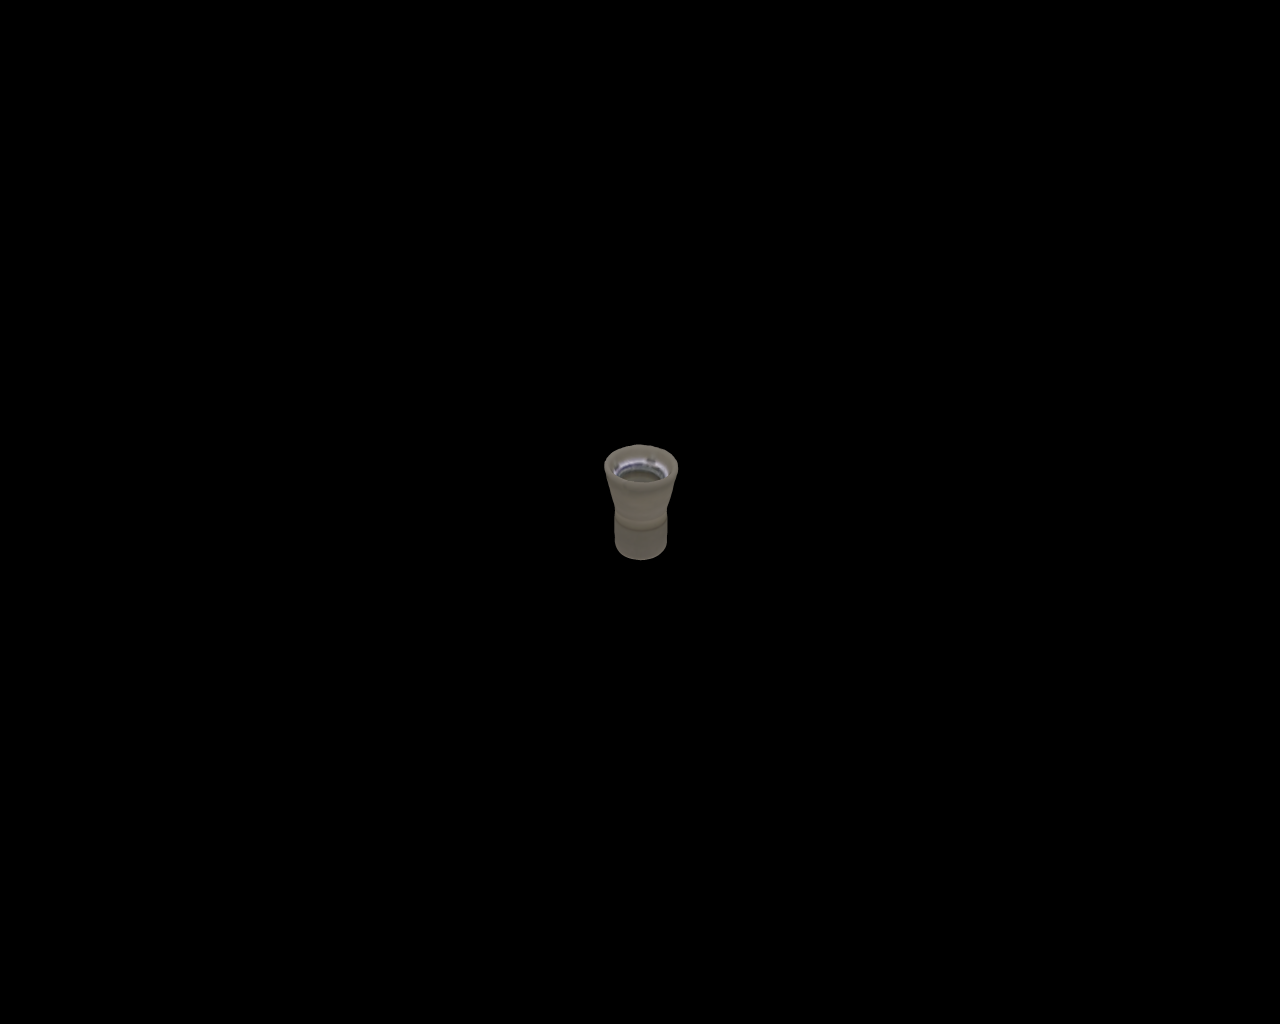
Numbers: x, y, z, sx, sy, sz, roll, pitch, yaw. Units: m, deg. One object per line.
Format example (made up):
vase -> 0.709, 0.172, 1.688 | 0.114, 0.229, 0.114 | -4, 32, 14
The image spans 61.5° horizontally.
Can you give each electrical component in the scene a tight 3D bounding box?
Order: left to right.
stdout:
electrical component -> 0.001, -0.003, 0.650 | 0.044, 0.065, 0.044 | 0, 35, 0
